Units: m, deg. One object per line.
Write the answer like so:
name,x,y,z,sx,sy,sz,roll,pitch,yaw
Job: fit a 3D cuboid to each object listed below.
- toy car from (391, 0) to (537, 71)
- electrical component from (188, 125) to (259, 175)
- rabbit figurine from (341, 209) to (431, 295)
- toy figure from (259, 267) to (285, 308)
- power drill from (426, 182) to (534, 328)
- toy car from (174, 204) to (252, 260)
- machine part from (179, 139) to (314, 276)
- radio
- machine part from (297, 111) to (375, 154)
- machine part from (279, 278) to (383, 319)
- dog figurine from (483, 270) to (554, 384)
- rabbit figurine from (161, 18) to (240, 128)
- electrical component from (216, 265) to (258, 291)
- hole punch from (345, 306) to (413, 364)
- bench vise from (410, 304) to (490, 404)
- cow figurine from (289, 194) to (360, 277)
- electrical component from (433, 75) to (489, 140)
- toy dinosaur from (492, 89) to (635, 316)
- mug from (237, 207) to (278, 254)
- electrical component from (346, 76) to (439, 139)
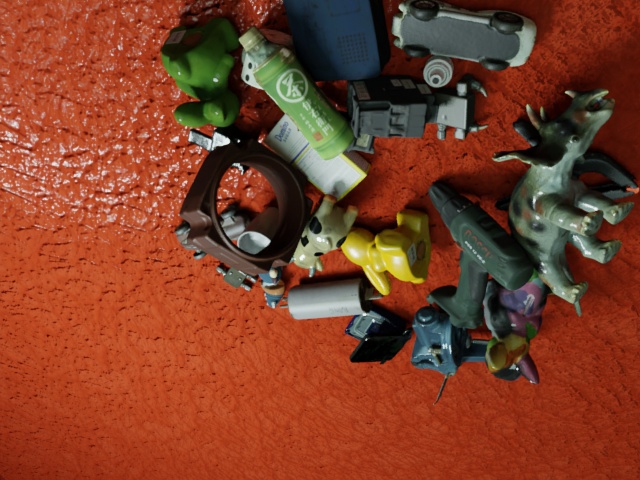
toy car,0.202,-0.295,0.770,0.202,0.056,0.073,14,136,11
electrical component,-0.182,-0.178,1.003,0.119,0.048,0.074,22,130,3
rabbit figurine,0.121,0.018,1.022,0.173,0.122,0.162,8,139,32
toy figure,-0.105,0.082,1.166,0.058,0.064,0.154,-6,124,5
power drill,0.251,0.035,0.932,0.232,0.086,0.207,46,136,40
toy car,-0.228,-0.012,1.147,0.202,0.053,0.089,-15,123,27
machine part,-0.120,-0.055,0.927,0.201,0.201,0.087,34,156,-30
radio,0.018,-0.351,0.783,0.131,0.073,0.229,-1,124,22
machine part,0.031,-0.192,0.896,0.139,0.039,0.084,10,106,-9
machine part,0.021,0.126,1.144,0.243,0.079,0.079,-7,123,26
dog figurine,0.351,0.141,0.946,0.108,0.219,0.191,21,131,-1
rabbit figurine,-0.178,-0.254,0.893,0.121,0.159,0.170,-9,138,14
electrical component,-0.189,0.078,1.220,0.094,0.021,0.063,33,130,-5
hole punch,0.122,0.206,1.177,0.116,0.092,0.142,7,132,-23
bench vise,0.296,0.220,1.092,0.241,0.129,0.223,-2,124,30
cow figurine,-0.002,-0.003,1.015,0.085,0.127,0.195,29,165,-9
electrical component,0.220,-0.205,0.842,0.078,0.045,0.102,20,134,43
toy dinosaur,0.355,-0.031,0.833,0.192,0.131,0.404,47,161,38
mug,-0.109,-0.008,1.069,0.081,0.107,0.109,30,135,-2
electrical component,0.111,-0.204,0.822,0.134,0.115,0.058,-1,130,-3
